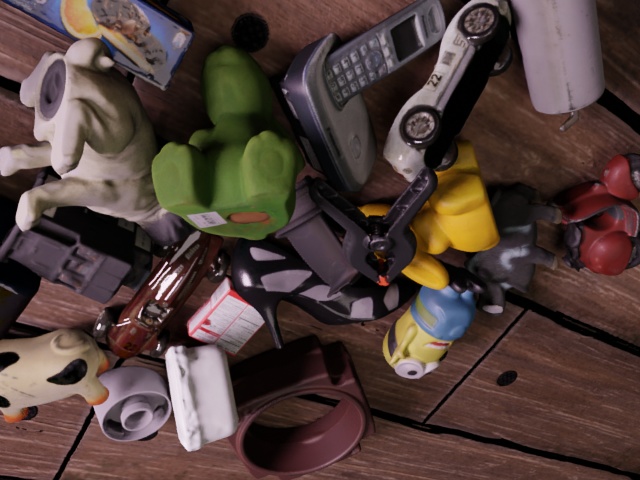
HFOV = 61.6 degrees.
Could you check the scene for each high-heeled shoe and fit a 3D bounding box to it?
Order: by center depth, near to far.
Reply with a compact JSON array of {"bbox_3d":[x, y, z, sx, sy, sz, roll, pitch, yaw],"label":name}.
[{"bbox_3d":[0.009,0.042,0.682,0.249,0.086,0.145,-15,89,-32],"label":"high-heeled shoe"}]

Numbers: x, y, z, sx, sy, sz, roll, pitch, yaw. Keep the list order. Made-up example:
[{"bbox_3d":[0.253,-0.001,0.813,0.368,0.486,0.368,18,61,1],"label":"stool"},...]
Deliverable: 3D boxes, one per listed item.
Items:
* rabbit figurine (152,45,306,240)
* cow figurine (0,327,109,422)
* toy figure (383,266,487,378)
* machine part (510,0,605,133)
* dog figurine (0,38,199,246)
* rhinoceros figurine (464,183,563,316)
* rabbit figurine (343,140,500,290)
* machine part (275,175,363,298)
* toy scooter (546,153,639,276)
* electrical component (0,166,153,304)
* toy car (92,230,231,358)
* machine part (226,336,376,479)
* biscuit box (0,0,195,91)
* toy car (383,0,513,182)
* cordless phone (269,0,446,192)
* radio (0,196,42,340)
[{"bbox_3d":[-0.065,-0.095,0.508,0.121,0.170,0.159,-9,163,15],"label":"rabbit figurine"},{"bbox_3d":[-0.358,0.147,0.621,0.195,0.086,0.127,-8,131,-7],"label":"cow figurine"},{"bbox_3d":[0.151,0.112,0.728,0.082,0.089,0.180,21,119,-7],"label":"toy figure"},{"bbox_3d":[0.241,-0.218,0.548,0.079,0.079,0.243,-28,125,4],"label":"machine part"},{"bbox_3d":[-0.167,-0.081,0.499,0.190,0.121,0.172,6,139,-48],"label":"dog figurine"},{"bbox_3d":[0.247,0.019,0.708,0.112,0.073,0.190,-10,124,-11],"label":"rhinoceros figurine"},{"bbox_3d":[0.117,-0.022,0.640,0.173,0.122,0.162,-16,136,12],"label":"rabbit figurine"},{"bbox_3d":[-0.001,-0.002,0.616,0.084,0.039,0.138,-28,103,24],"label":"machine part"},{"bbox_3d":[0.362,-0.022,0.713,0.135,0.075,0.183,-14,123,-5],"label":"toy scooter"},{"bbox_3d":[-0.232,-0.002,0.537,0.134,0.115,0.058,31,113,-28],"label":"electrical component"},{"bbox_3d":[-0.187,0.067,0.635,0.089,0.053,0.202,33,111,-27],"label":"toy car"},{"bbox_3d":[-0.031,0.250,0.778,0.201,0.087,0.200,-21,125,-3],"label":"machine part"},{"bbox_3d":[-0.206,-0.204,0.442,0.202,0.063,0.059,25,111,-28],"label":"biscuit box"},{"bbox_3d":[0.134,-0.152,0.545,0.073,0.056,0.201,29,90,-55],"label":"toy car"},{"bbox_3d":[0.057,-0.151,0.546,0.184,0.089,0.146,-33,126,-9],"label":"cordless phone"},{"bbox_3d":[-0.371,-0.012,0.481,0.229,0.131,0.073,33,109,-31],"label":"radio"}]
